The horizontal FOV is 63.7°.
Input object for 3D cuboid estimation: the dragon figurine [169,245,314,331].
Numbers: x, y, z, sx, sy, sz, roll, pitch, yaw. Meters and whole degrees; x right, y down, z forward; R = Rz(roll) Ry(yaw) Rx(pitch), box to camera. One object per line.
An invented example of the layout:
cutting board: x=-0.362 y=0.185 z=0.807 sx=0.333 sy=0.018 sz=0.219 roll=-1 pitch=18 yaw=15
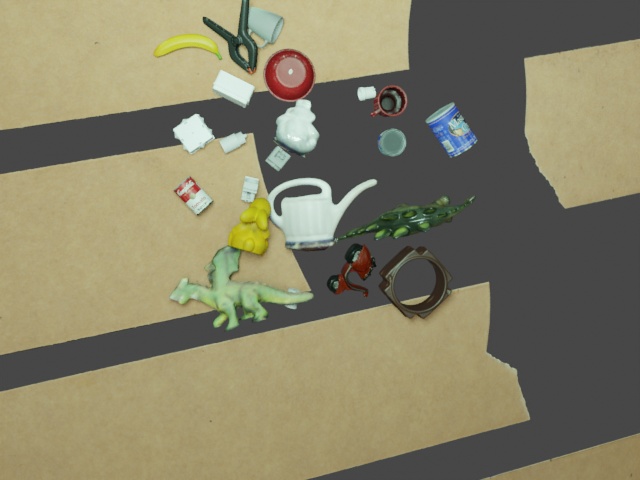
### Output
dragon figurine: x=-0.246 y=0.133 z=1.563 sx=0.411 sy=0.122 sz=0.243 roll=-18 pitch=89 yaw=-7

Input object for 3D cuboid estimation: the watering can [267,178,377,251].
watering can: x=0.005 y=-0.079 z=1.563 sx=0.347 sy=0.104 sz=0.223 roll=-3 pitch=95 yaw=10

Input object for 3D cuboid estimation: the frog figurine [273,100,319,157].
frog figurine: x=-0.061 y=-0.339 z=1.542 sx=0.138 sy=0.123 sz=0.158 roll=29 pitch=103 yaw=8
